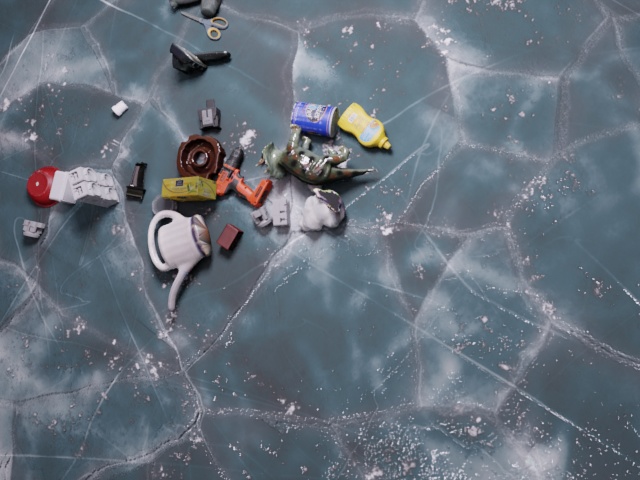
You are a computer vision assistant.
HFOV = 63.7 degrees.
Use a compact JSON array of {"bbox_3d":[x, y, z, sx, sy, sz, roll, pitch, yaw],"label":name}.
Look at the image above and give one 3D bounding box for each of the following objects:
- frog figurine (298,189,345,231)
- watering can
[{"bbox_3d":[0.005,-0.086,1.714,0.138,0.125,0.156,36,128,5],"label":"frog figurine"},{"bbox_3d":[-0.474,0.053,1.777,0.224,0.103,0.350,-19,80,9],"label":"watering can"}]
